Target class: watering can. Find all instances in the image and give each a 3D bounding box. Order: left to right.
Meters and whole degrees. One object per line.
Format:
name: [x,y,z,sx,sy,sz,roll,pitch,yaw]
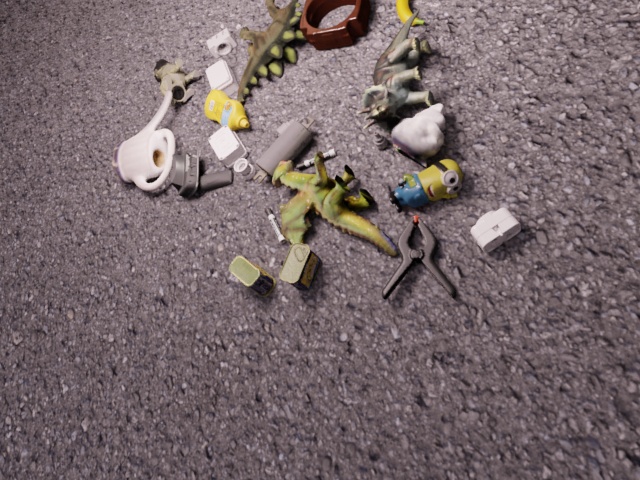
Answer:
watering can: [-0.566,-0.314,1.690,0.223,0.103,0.353,-11,68,21]

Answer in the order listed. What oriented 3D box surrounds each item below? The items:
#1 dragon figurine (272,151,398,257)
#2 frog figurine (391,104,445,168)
dragon figurine: [0.004,-0.067,1.334,0.240,0.122,0.416,-41,67,24]
frog figurine: [0.260,-0.278,1.291,0.159,0.121,0.139,-57,37,6]
